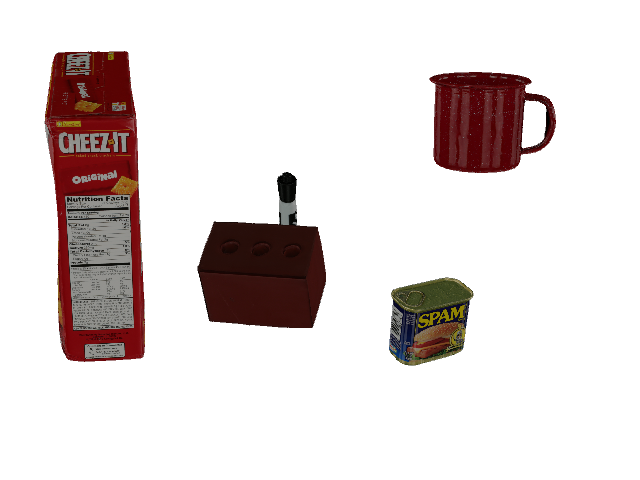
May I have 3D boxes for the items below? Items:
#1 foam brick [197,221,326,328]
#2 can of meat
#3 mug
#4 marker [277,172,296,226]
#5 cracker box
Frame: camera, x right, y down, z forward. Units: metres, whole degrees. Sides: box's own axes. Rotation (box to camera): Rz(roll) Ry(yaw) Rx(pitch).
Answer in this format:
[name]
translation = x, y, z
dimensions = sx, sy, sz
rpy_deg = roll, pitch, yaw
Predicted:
[foam brick]
translation = -0.040, 0.024, 0.745
dimensions = 0.078, 0.051, 0.053
rpy_deg = 3, 41, 10
[can of meat]
translation = 0.136, 0.102, 1.336
dimensions = 0.101, 0.084, 0.057
rpy_deg = -11, 30, -26
[mug]
translation = 0.159, -0.109, 0.991
dimensions = 0.117, 0.081, 0.093
rpy_deg = 4, 17, 12
[marker]
translation = -0.032, -0.015, 1.056
dimensions = 0.020, 0.121, 0.020
rpy_deg = 0, 38, 0
[cracker box]
translation = -0.187, -0.031, 0.887
dimensions = 0.072, 0.214, 0.164
rpy_deg = -3, 27, -11
